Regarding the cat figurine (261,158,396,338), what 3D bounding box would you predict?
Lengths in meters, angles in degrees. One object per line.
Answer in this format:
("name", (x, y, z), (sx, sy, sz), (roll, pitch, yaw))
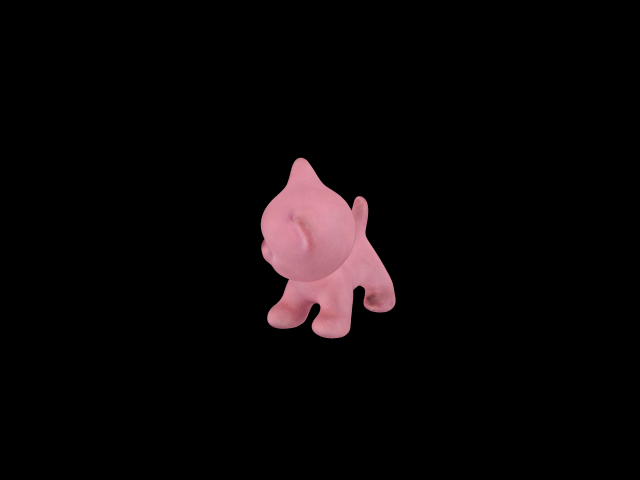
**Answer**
("cat figurine", (0.004, 0.001, 0.400), (0.067, 0.118, 0.128), (8, 15, 31))
